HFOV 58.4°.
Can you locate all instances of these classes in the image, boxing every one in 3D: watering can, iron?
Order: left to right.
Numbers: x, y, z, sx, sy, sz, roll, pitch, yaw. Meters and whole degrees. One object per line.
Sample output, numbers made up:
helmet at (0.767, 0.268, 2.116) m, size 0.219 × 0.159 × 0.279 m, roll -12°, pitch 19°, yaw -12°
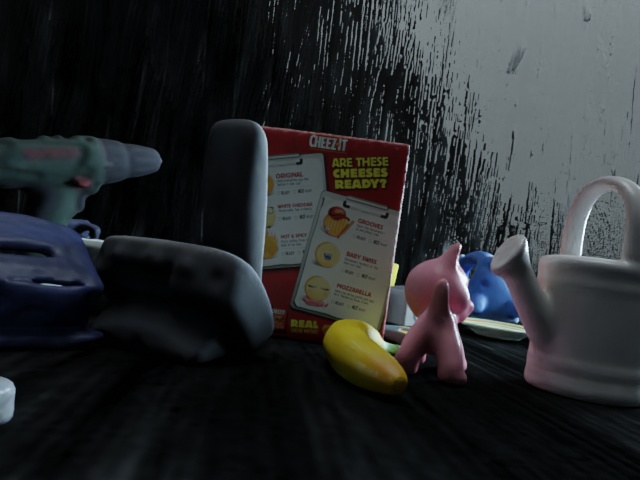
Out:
iron at (0.284, 0.084, 1.086) m, size 0.119 × 0.141 × 0.258 m, roll 8°, pitch -1°, yaw -11°
watering can at (0.238, 0.038, 0.505) m, size 0.173 × 0.194 × 0.100 m, roll 8°, pitch -1°, yaw -33°

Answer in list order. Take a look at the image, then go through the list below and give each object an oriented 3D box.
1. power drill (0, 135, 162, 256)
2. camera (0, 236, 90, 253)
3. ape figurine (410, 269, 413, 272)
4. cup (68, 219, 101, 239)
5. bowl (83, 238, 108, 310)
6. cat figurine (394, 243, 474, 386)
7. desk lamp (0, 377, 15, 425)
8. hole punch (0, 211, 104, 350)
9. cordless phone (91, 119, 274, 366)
power drill at (-0.331, -0.039, 0.753) m, size 0.230 × 0.208 × 0.075 m, roll 9°, pitch -2°, yaw -38°
camera at (-0.458, 0.003, 0.963) m, size 0.136 × 0.101 × 0.143 m, roll 7°, pitch -1°, yaw 19°
ape figurine at (0.176, 0.094, 1.047) m, size 0.076 × 0.092 × 0.077 m, roll 8°, pitch -1°, yaw -21°
cup at (-0.376, 0.014, 0.835) m, size 0.117 × 0.095 × 0.092 m, roll 7°, pitch -1°, yaw 14°
bowl at (-0.218, 0.040, 0.634) m, size 0.167 × 0.075 × 0.167 m, roll 8°, pitch -1°, yaw 0°
cat figurine at (0.106, 0.059, 0.517) m, size 0.067 × 0.118 × 0.128 m, roll 7°, pitch -1°, yaw 12°
desk lamp at (-0.222, -0.039, 0.243) m, size 0.202 × 0.213 × 0.118 m, roll 7°, pitch -1°, yaw 22°
hole punch at (-0.219, 0.027, 0.419) m, size 0.109 × 0.091 × 0.100 m, roll 9°, pitch -2°, yaw -41°
cordless phone at (-0.104, -0.004, 0.462) m, size 0.147 × 0.185 × 0.094 m, roll 7°, pitch -1°, yaw 22°
